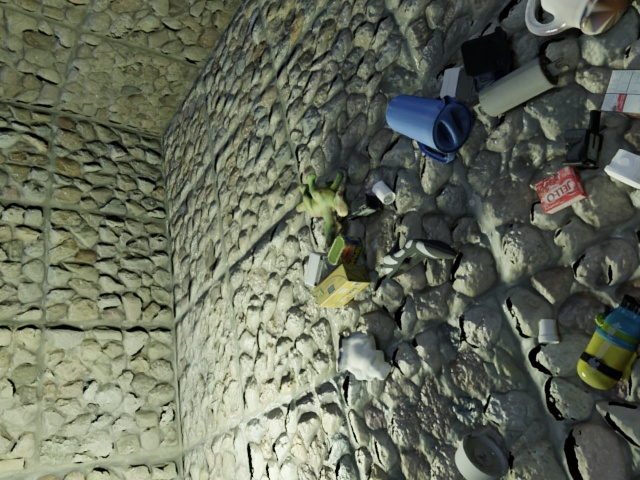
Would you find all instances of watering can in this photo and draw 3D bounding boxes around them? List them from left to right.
[{"bbox_3d":[0.583,-0.579,1.083,0.341,0.104,0.229,-56,43,30],"label":"watering can"}]

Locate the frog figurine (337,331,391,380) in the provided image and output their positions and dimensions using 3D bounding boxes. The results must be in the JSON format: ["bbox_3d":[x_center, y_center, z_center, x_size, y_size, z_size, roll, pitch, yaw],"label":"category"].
[{"bbox_3d":[0.137,0.344,1.515,0.160,0.121,0.138,9,80,19],"label":"frog figurine"}]

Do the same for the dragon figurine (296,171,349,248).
[{"bbox_3d":[0.005,-0.089,1.771,0.403,0.122,0.247,132,134,-61],"label":"dragon figurine"}]
